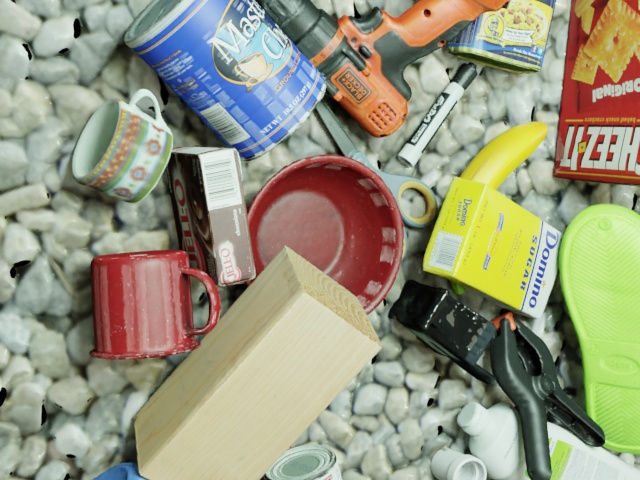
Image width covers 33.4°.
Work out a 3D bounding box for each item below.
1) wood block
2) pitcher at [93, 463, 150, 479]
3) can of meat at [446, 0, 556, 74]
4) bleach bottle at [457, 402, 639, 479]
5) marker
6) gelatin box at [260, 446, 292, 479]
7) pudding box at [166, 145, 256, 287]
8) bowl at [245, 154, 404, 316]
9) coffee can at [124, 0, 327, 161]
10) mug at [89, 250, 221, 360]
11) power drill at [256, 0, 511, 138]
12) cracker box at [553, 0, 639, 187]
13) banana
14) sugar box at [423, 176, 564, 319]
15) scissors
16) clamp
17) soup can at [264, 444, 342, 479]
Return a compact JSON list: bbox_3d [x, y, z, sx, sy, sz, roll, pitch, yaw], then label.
[{"bbox_3d":[-0.056,0.120,0.901,0.090,0.090,0.206,36,103,-25],"label":"wood block"},{"bbox_3d":[-0.126,0.314,0.918,0.242,0.145,0.149,50,62,-19],"label":"pitcher"},{"bbox_3d":[0.176,-0.212,1.032,0.102,0.058,0.084,10,94,-27],"label":"can of meat"},{"bbox_3d":[0.246,0.235,1.119,0.250,0.068,0.102,36,67,-21],"label":"bleach bottle"},{"bbox_3d":[0.116,-0.123,1.034,0.020,0.020,0.121,40,78,-25],"label":"marker"},{"bbox_3d":[-0.049,0.230,0.990,0.073,0.030,0.089,-32,109,-19],"label":"gelatin box"},{"bbox_3d":[-0.094,-0.022,0.903,0.039,0.090,0.113,-11,101,-27],"label":"pudding box"},{"bbox_3d":[-0.006,0.001,0.967,0.161,0.055,0.162,-4,100,-25],"label":"bowl"},{"bbox_3d":[-0.077,-0.150,0.889,0.140,0.103,0.102,46,76,-24],"label":"coffee can"},{"bbox_3d":[-0.137,0.051,0.883,0.093,0.117,0.081,-10,98,-66],"label":"mug"},{"bbox_3d":[0.059,-0.206,0.939,0.188,0.057,0.184,-39,117,14],"label":"power drill"},{"bbox_3d":[0.310,-0.160,1.044,0.072,0.164,0.214,4,94,-24],"label":"cracker box"},{"bbox_3d":[0.161,-0.046,1.059,0.069,0.037,0.198,37,81,-48],"label":"banana"},{"bbox_3d":[0.174,0.012,1.033,0.176,0.048,0.093,23,86,-46],"label":"sugar box"},{"bbox_3d":[0.053,-0.075,1.011,0.096,0.016,0.202,-25,107,-23],"label":"scissors"},{"bbox_3d":[0.213,0.159,1.070,0.120,0.039,0.171,-29,84,-50],"label":"clamp"},{"bbox_3d":[-0.007,0.244,0.957,0.068,0.069,0.102,-21,107,-23],"label":"soup can"}]
